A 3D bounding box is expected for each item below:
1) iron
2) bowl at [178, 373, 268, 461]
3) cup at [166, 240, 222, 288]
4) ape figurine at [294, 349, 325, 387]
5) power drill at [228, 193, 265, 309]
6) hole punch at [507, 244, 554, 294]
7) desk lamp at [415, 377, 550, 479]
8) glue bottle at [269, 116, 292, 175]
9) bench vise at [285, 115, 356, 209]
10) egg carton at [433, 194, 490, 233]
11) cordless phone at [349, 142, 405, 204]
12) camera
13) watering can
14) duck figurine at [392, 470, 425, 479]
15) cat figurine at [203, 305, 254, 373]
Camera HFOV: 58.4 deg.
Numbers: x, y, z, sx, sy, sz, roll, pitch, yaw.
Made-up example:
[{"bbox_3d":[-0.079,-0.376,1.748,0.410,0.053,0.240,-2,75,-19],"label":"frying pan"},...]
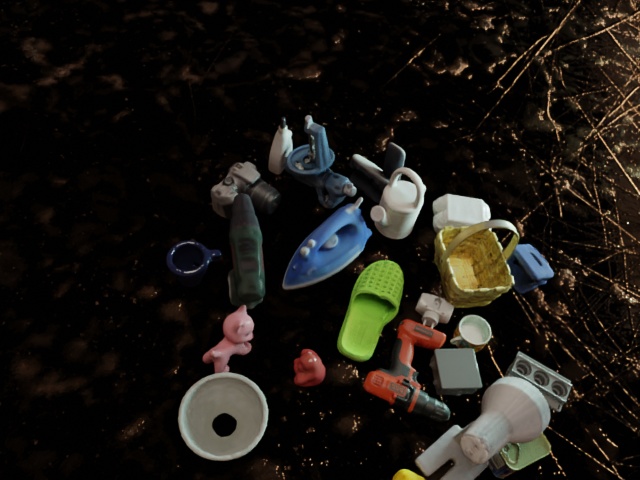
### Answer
[{"bbox_3d":[0.012,0.005,1.318,0.118,0.141,0.259,39,59,18],"label":"iron"},{"bbox_3d":[-0.183,0.345,1.095,0.167,0.075,0.167,4,55,-5],"label":"bowl"},{"bbox_3d":[-0.275,0.059,1.267,0.118,0.095,0.091,-13,58,-16],"label":"cup"},{"bbox_3d":[-0.024,0.258,1.168,0.076,0.092,0.078,30,57,13],"label":"ape figurine"},{"bbox_3d":[-0.159,0.046,1.224,0.076,0.208,0.229,-5,56,-11],"label":"power drill"},{"bbox_3d":[0.504,0.058,1.385,0.101,0.091,0.108,-20,60,-20],"label":"hole punch"},{"bbox_3d":[0.304,0.369,1.064,0.204,0.213,0.117,-31,65,-26],"label":"desk lamp"},{"bbox_3d":[-0.097,-0.248,1.458,0.037,0.173,0.078,27,56,11],"label":"glue bottle"},{"bbox_3d":[0.011,-0.198,1.411,0.207,0.220,0.121,23,55,8],"label":"bench vise"},{"bbox_3d":[0.360,-0.058,1.457,0.150,0.069,0.107,8,55,-3],"label":"egg carton"},{"bbox_3d":[0.151,-0.198,1.452,0.147,0.185,0.094,36,58,16],"label":"cordless phone"},{"bbox_3d":[-0.174,-0.115,1.399,0.136,0.101,0.143,32,57,14],"label":"camera"},{"bbox_3d":[0.194,-0.090,1.379,0.100,0.194,0.173,26,56,10],"label":"watering can"},{"bbox_3d":[0.181,0.469,1.056,0.078,0.086,0.104,-29,64,-25],"label":"duck figurine"},{"bbox_3d":[-0.181,0.200,1.169,0.067,0.118,0.128,35,58,16],"label":"cat figurine"}]
